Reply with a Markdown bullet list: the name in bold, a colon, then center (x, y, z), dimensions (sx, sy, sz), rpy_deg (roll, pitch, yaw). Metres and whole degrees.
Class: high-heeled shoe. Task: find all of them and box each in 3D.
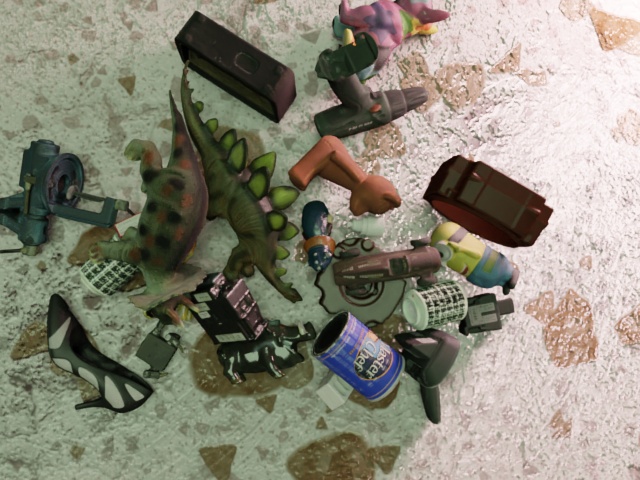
- **high-heeled shoe**: center (-0.409, 0.205, 0.998), dimensions (0.145, 0.086, 0.248), rpy_deg (-15, 92, -6)

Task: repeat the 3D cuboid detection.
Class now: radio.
- **radio**: center (-0.157, -0.324, 1.017), dimensions (0.230, 0.131, 0.073), rpy_deg (31, 84, 0)

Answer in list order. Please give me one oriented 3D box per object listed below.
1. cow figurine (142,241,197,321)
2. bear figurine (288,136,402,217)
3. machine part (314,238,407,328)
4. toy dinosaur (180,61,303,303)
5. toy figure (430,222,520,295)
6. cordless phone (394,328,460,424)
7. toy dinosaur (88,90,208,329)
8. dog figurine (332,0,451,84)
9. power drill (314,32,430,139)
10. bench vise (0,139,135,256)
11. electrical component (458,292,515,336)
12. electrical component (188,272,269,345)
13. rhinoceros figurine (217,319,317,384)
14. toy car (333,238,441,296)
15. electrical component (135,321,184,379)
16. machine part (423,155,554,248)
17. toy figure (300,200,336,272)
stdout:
- **cow figurine**: center (-0.283, 0.069, 1.019), dimensions (0.098, 0.068, 0.167), rpy_deg (4, 85, 4)
- **bear figurine**: center (0.050, -0.099, 1.021), dimensions (0.132, 0.120, 0.196), rpy_deg (-45, 94, -1)
- **machine part**: center (0.078, 0.084, 1.038), dimensions (0.179, 0.056, 0.179), rpy_deg (0, 88, -3)
- **toy dinosaur**: center (-0.154, -0.085, 0.978), dimensions (0.198, 0.105, 0.471), rpy_deg (-31, 96, 23)
- **toy figure**: center (0.294, 0.036, 1.036), dimensions (0.180, 0.089, 0.082), rpy_deg (27, 130, 5)
- **cordless phone**: center (0.206, 0.260, 0.988), dimensions (0.089, 0.146, 0.184), rpy_deg (-9, 92, -10)
- **toy dinosaur**: center (-0.250, -0.039, 0.897), dimensions (0.192, 0.131, 0.404), rpy_deg (19, 97, 16)
- **dog figurine**: center (0.140, -0.398, 1.050), dimensions (0.219, 0.108, 0.191), rpy_deg (-4, 86, -5)
- **power drill**: center (0.086, -0.281, 0.995), dimensions (0.232, 0.207, 0.086), rpy_deg (-22, 68, 6)
- **bench vise**: center (-0.474, -0.064, 0.992), dimensions (0.241, 0.129, 0.223), rpy_deg (12, 85, 5)
- **electrical component**: center (0.327, 0.141, 1.049), dimensions (0.119, 0.048, 0.074), rpy_deg (-7, 87, -1)
- **electrical component**: center (-0.174, 0.122, 0.977), dimensions (0.115, 0.058, 0.134), rpy_deg (-12, 117, 34)
- **rhinoceros figurine**: center (-0.098, 0.208, 1.018), dimensions (0.190, 0.073, 0.112), rpy_deg (-16, 76, -2)
- **toy car**: center (0.126, 0.049, 0.989), dimensions (0.202, 0.053, 0.089), rpy_deg (-7, 92, -7)
- **electrical component**: center (-0.304, 0.212, 1.017), dimensions (0.078, 0.045, 0.102), rpy_deg (37, 85, -1)
- **machine part**: center (0.299, -0.065, 0.984), dimensions (0.201, 0.201, 0.087), rpy_deg (30, 87, -1)
- **toy figure**: center (-0.002, -0.004, 1.010), dimensions (0.058, 0.064, 0.154), rpy_deg (16, 50, -30)
